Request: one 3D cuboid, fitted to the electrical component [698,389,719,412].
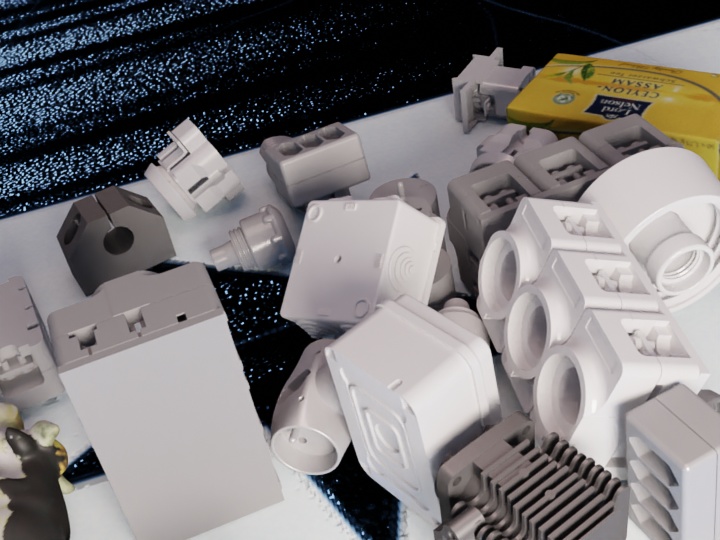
[{"bbox_3d":[0.184,0.082,0.619,0.040,0.040,0.046,-30,35,-22],"label":"electrical component"}]

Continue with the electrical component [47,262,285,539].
[{"bbox_3d":[-0.108,0.078,0.612,0.089,0.150,0.061,-20,38,-10],"label":"electrical component"}]

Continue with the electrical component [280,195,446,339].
[{"bbox_3d":[0.000,0.000,0.710,0.100,0.048,0.099,3,74,42],"label":"electrical component"}]

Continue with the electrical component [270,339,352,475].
[{"bbox_3d":[-0.014,0.075,0.659,0.079,0.043,0.077,-43,18,38],"label":"electrical component"}]

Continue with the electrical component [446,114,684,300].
[{"bbox_3d":[0.142,-0.038,0.744,0.150,0.089,0.061,-20,38,-11],"label":"electrical component"}]

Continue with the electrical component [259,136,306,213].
[{"bbox_3d":[-0.055,-0.086,0.900,0.043,0.043,0.081,-21,38,-12],"label":"electrical component"}]

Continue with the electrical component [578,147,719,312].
[{"bbox_3d":[0.195,-0.018,0.692,0.108,0.108,0.060,-18,43,-8],"label":"electrical component"}]

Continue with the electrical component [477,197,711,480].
[{"bbox_3d":[0.124,0.037,0.626,0.062,0.089,0.150,4,39,-20],"label":"electrical component"}]

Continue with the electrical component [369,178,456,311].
[{"bbox_3d":[0.034,-0.028,0.774,0.052,0.073,0.138,-10,37,3],"label":"electrical component"}]

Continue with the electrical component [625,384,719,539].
[{"bbox_3d":[0.183,0.100,0.558,0.076,0.083,0.047,-25,39,-16],"label":"electrical component"}]

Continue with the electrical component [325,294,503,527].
[{"bbox_3d":[0.035,0.079,0.603,0.057,0.113,0.078,-36,43,-24],"label":"electrical component"}]

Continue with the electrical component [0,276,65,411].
[{"bbox_3d":[-0.245,0.056,0.758,0.050,0.055,0.089,-23,38,-14],"label":"electrical component"}]

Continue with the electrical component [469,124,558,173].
[{"bbox_3d":[0.118,-0.073,0.824,0.078,0.058,0.057,16,43,32],"label":"electrical component"}]

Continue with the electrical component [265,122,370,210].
[{"bbox_3d":[-0.028,-0.065,0.839,0.066,0.076,0.047,-22,25,-12],"label":"electrical component"}]

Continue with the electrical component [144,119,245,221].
[{"bbox_3d":[-0.141,-0.078,0.894,0.057,0.078,0.058,-41,42,-5],"label":"electrical component"}]

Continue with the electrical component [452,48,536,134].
[{"bbox_3d":[0.120,-0.157,0.944,0.064,0.042,0.081,13,44,27],"label":"electrical component"}]

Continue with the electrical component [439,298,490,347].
[{"bbox_3d":[0.063,0.044,0.699,0.043,0.043,0.062,-5,36,9],"label":"electrical component"}]

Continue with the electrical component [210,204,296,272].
[{"bbox_3d":[-0.083,-0.019,0.821,0.062,0.048,0.048,-23,38,-3],"label":"electrical component"}]
